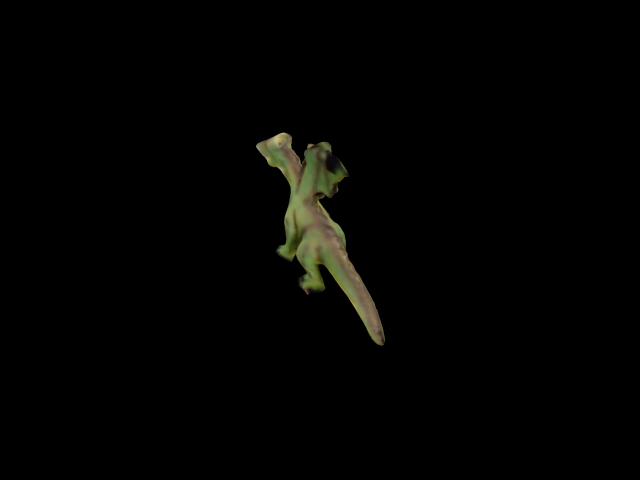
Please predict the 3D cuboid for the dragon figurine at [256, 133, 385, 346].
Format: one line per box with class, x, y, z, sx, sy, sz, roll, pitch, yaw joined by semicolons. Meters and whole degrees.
dragon figurine;0.003;-0.043;0.850;0.123;0.237;0.417;-22;47;-23
